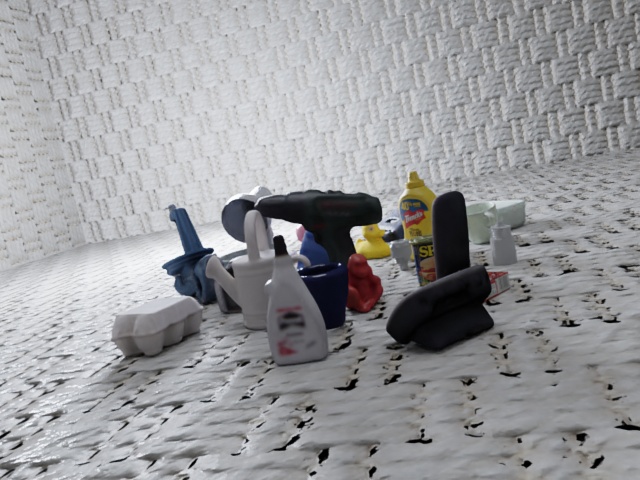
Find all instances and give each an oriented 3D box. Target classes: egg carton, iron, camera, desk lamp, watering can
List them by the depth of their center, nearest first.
[{"bbox_3d":[-0.106,0.047,0.974,0.173,0.194,0.100,-13,9,-12],"label":"watering can"},{"bbox_3d":[-0.276,0.144,0.979,0.107,0.069,0.151,-7,9,28],"label":"egg carton"},{"bbox_3d":[-0.119,0.075,1.130,0.142,0.101,0.137,-8,9,21],"label":"camera"},{"bbox_3d":[-0.002,0.011,1.261,0.118,0.141,0.258,-11,8,1],"label":"iron"},{"bbox_3d":[-0.153,-0.026,1.457,0.117,0.213,0.203,-9,9,16],"label":"desk lamp"}]

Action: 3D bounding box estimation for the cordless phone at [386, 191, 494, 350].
[{"bbox_3d":[0.148,0.036,0.743,0.148,0.185,0.093,-17,10,-35],"label":"cordless phone"}]

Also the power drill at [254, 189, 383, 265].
[{"bbox_3d":[0.010,0.004,1.062,0.229,0.208,0.075,-11,9,-2],"label":"power drill"}]

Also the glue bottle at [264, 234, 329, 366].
[{"bbox_3d":[-0.040,0.077,0.757,0.078,0.173,0.037,-10,9,5],"label":"glue bottle"}]

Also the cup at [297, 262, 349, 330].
[{"bbox_3d":[0.004,0.088,0.896,0.091,0.095,0.117,-12,8,-4],"label":"cup"}]

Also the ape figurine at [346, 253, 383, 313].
[{"bbox_3d":[0.067,0.068,0.957,0.078,0.092,0.076,-14,9,-20],"label":"ape figurine"}]

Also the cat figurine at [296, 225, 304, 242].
[{"bbox_3d":[-0.025,-0.006,1.487,0.067,0.118,0.127,-13,9,-10],"label":"cat figurine"}]

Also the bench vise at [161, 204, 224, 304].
[{"bbox_3d":[-0.270,0.022,1.267,0.206,0.220,0.122,-5,10,35],"label":"bench vise"}]

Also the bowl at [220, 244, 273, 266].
[{"bbox_3d":[-0.152,0.062,1.351,0.167,0.075,0.167,-11,8,2],"label":"bowl"}]

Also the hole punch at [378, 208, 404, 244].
[{"bbox_3d":[0.195,-0.032,1.463,0.101,0.091,0.108,-16,10,-29],"label":"hole punch"}]

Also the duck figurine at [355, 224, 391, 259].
[{"bbox_3d":[0.123,-0.003,1.379,0.078,0.086,0.104,-18,11,-37],"label":"duck figurine"}]
